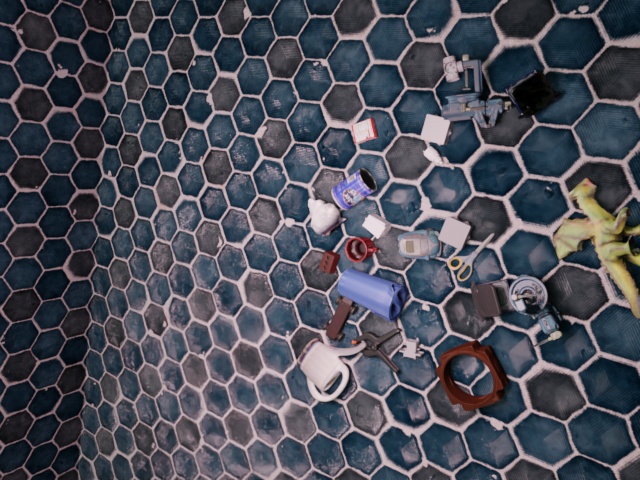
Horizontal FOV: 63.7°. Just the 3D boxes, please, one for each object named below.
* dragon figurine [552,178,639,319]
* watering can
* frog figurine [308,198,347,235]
[{"bbox_3d":[0.823,0.019,1.534,0.242,0.122,0.410,-1,91,49],"label":"dragon figurine"},{"bbox_3d":[0.035,0.475,2.031,0.227,0.104,0.342,39,113,24],"label":"watering can"},{"bbox_3d":[0.006,-0.101,2.010,0.160,0.124,0.135,49,137,7],"label":"frog figurine"}]
